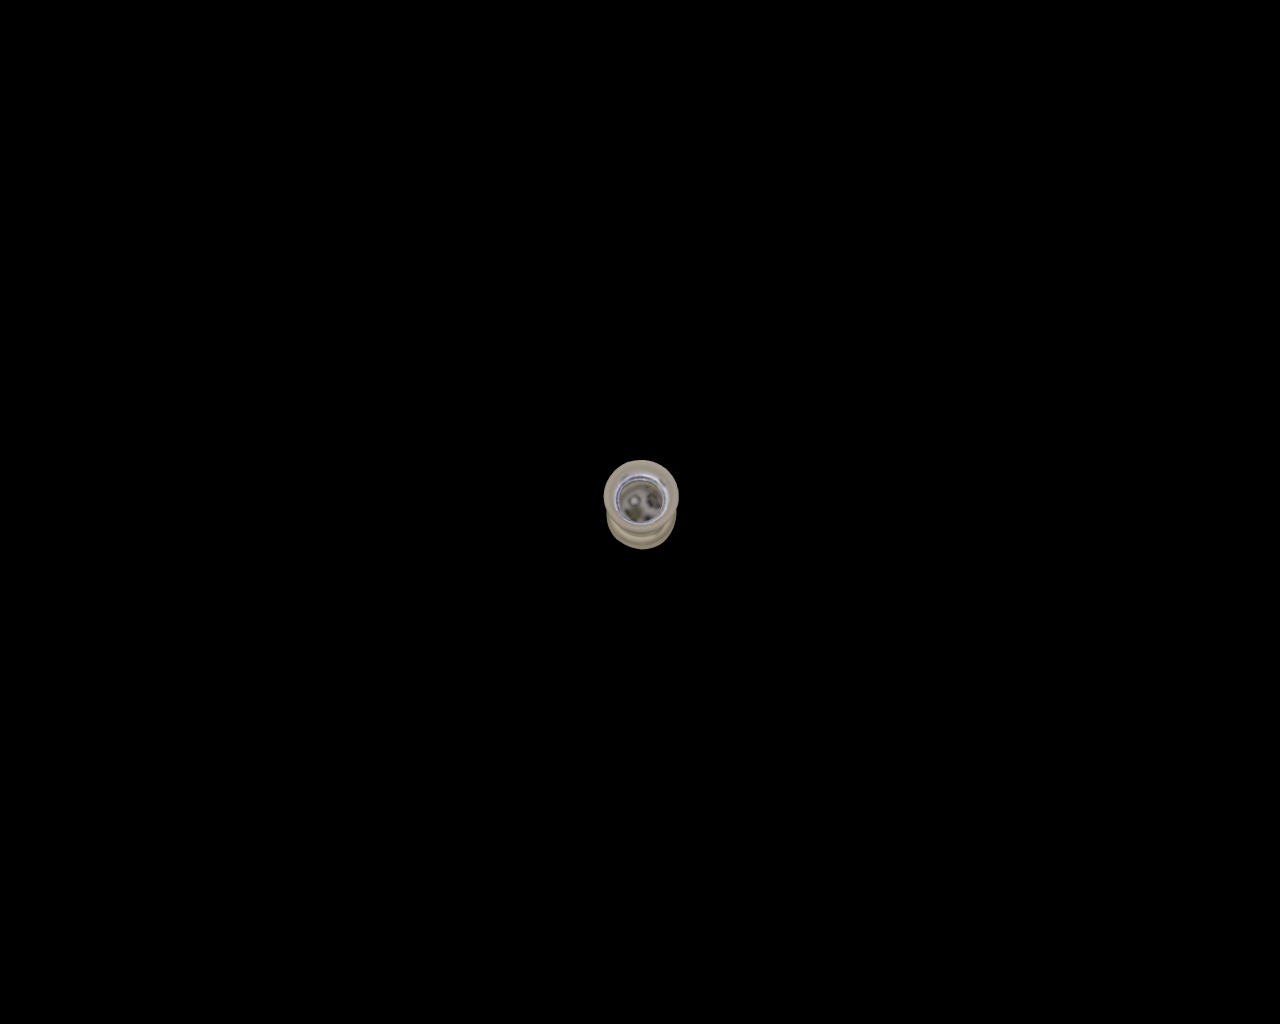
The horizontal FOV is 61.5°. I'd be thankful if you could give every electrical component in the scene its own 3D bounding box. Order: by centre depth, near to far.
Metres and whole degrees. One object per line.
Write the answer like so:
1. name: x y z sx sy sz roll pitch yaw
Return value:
1. electrical component: 0.001 -0.003 0.650 0.045 0.045 0.055 0 -16 0
